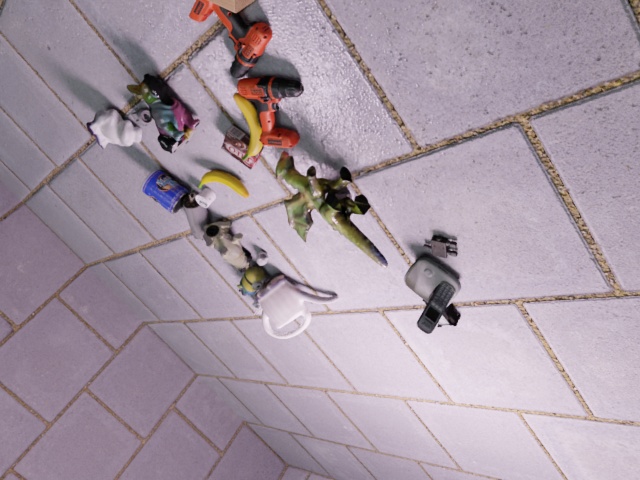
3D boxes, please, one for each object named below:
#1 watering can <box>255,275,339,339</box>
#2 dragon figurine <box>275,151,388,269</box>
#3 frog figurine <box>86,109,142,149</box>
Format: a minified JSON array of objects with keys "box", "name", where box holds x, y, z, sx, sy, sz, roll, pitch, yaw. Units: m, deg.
[{"box":[-0.104,0.223,1.883,0.343,0.105,0.225,-39,85,28],"name":"watering can"},{"box":[0.004,-0.070,1.399,0.239,0.124,0.411,-30,88,51],"name":"dragon figurine"},{"box":[-0.686,-0.381,1.752,0.159,0.125,0.134,-9,124,1],"name":"frog figurine"}]
